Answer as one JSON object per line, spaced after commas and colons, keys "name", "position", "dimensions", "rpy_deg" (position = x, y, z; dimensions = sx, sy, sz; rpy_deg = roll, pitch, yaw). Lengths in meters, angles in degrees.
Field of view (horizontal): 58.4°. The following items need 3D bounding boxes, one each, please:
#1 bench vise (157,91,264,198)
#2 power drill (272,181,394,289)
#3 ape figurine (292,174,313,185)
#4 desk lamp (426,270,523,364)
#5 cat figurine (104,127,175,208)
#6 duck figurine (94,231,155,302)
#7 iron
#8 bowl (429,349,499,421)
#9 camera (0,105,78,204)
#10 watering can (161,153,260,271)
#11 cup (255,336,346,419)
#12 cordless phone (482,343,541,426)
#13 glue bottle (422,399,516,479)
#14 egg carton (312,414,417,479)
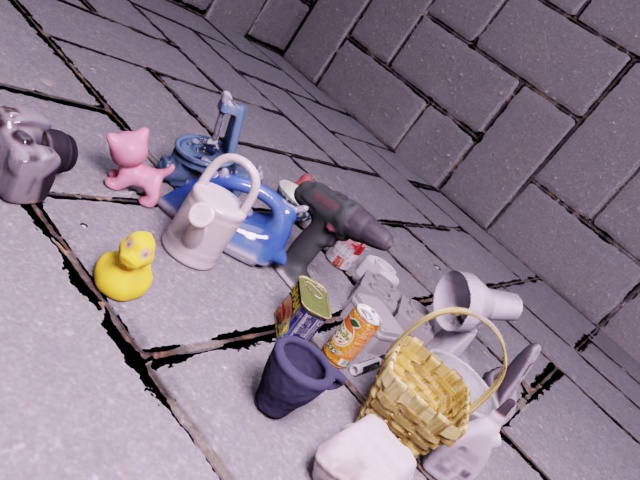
{"name": "bench vise", "position": [-0.195, -0.187, 1.155], "dimensions": [0.121, 0.219, 0.208], "rpy_deg": [47, 22, 27]}
{"name": "power drill", "position": [0.010, 0.004, 1.086], "dimensions": [0.229, 0.208, 0.076], "rpy_deg": [47, 23, 28]}
{"name": "ape figurine", "position": [-0.048, -0.127, 1.449], "dimensions": [0.077, 0.092, 0.076], "rpy_deg": [39, 20, 8]}
{"name": "desk lamp", "position": [0.304, 0.176, 1.182], "dimensions": [0.204, 0.213, 0.117], "rpy_deg": [24, 23, -31]}
{"name": "cat figurine", "position": [-0.316, -0.136, 0.993], "dimensions": [0.128, 0.117, 0.067], "rpy_deg": [28, 21, -22]}
{"name": "duck figurine", "position": [-0.255, 0.024, 0.784], "dimensions": [0.078, 0.086, 0.104], "rpy_deg": [33, 20, -9]}
{"name": "iron", "position": [-0.153, -0.060, 1.057], "dimensions": [0.259, 0.141, 0.118], "rpy_deg": [29, 21, -21]}
{"name": "bowl", "position": [0.239, 0.282, 1.043], "dimensions": [0.168, 0.074, 0.167], "rpy_deg": [32, 20, -13]}
{"name": "camera", "position": [-0.418, -0.133, 0.842], "dimensions": [0.143, 0.100, 0.137], "rpy_deg": [44, 21, 21]}
{"name": "watering can", "position": [-0.169, -0.049, 0.930], "dimensions": [0.101, 0.194, 0.172], "rpy_deg": [28, 22, -23]}
{"name": "cup", "position": [-0.032, 0.194, 0.763], "dimensions": [0.118, 0.095, 0.091], "rpy_deg": [25, 23, -28]}
{"name": "cordless phone", "position": [0.387, 0.276, 1.138], "dimensions": [0.094, 0.185, 0.148], "rpy_deg": [45, 22, 23]}
{"name": "glue bottle", "position": [0.231, 0.297, 0.853], "dimensions": [0.078, 0.173, 0.037], "rpy_deg": [36, 20, -2]}
{"name": "egg carton", "position": [0.059, 0.289, 0.738], "dimensions": [0.107, 0.069, 0.151], "rpy_deg": [45, 21, 21]}
